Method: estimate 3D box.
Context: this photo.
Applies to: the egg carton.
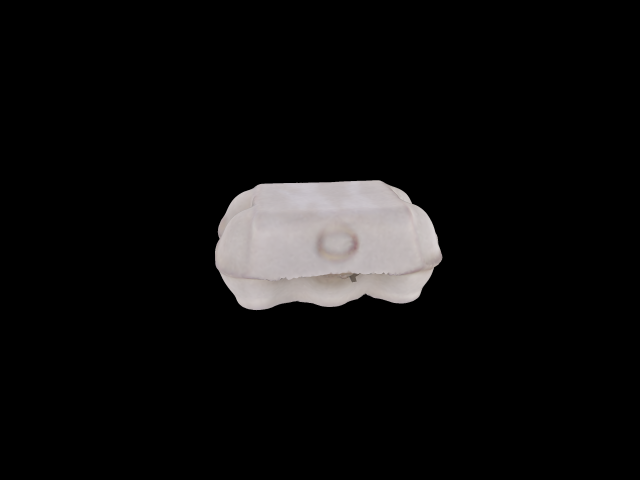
[{"bbox_3d":[0.004,0.001,0.400,0.150,0.069,0.107,-2,19,-7],"label":"egg carton"}]
